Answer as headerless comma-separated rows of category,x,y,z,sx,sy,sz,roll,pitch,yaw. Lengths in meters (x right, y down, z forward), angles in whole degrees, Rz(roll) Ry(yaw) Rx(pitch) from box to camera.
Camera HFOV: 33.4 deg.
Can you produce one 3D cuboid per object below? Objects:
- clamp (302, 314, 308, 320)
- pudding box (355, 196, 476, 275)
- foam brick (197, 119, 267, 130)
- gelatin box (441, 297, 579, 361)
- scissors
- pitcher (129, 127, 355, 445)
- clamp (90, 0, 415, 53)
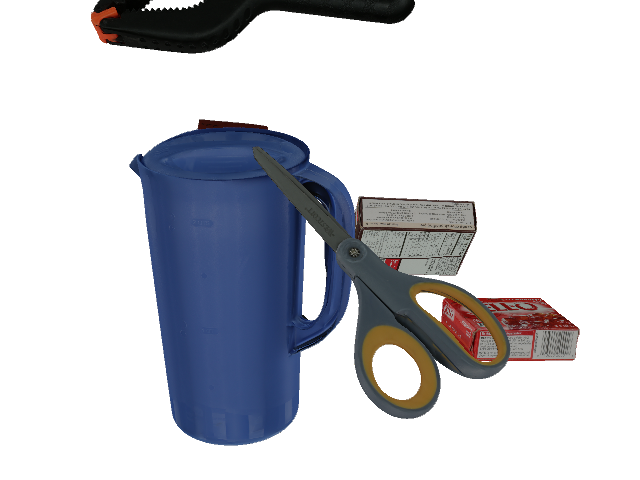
clamp,-0.093,0.101,1.035,0.120,0.039,0.171,4,16,21
pudding box,0.085,-0.003,1.022,0.113,0.039,0.090,1,-30,-6
foam brick,-0.097,-0.094,1.150,0.078,0.051,0.053,5,30,-4
gelatin box,0.149,0.069,0.849,0.089,0.030,0.073,1,16,-14
scissors,0.014,0.027,0.620,0.202,0.096,0.016,33,-26,15
pitcher,-0.063,0.039,0.856,0.144,0.243,0.149,-10,24,-21
clamp,-0.051,-0.177,0.725,0.210,0.165,0.036,-31,-18,-7
